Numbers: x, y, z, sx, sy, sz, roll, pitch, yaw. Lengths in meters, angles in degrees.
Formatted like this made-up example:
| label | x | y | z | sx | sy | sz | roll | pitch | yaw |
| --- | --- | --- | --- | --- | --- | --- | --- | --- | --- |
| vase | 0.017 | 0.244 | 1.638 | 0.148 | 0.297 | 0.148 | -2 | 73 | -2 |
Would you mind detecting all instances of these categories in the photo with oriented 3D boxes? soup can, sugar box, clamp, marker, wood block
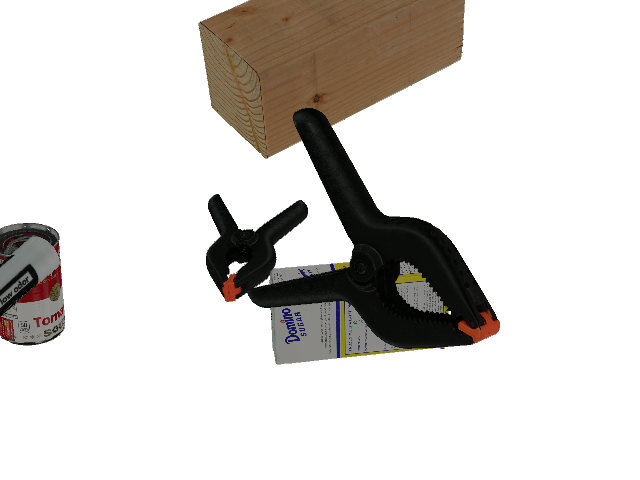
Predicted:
| label | x | y | z | sx | sy | sz | roll | pitch | yaw |
| --- | --- | --- | --- | --- | --- | --- | --- | --- | --- |
| soup can | -0.288 | 0.043 | 1.046 | 0.068 | 0.102 | 0.068 | 2 | 28 | -1 |
| sugar box | 0.038 | 0.068 | 1.065 | 0.176 | 0.093 | 0.048 | -3 | 28 | -5 |
| clamp | -0.075 | 0.003 | 1.224 | 0.120 | 0.039 | 0.171 | -6 | 42 | 6 |
| marker | -0.161 | 0.040 | 0.468 | 0.020 | 0.020 | 0.121 | 0 | 35 | 39 |
| clamp | 0.037 | 0.006 | 0.761 | 0.210 | 0.165 | 0.036 | 24 | 25 | 34 |
| wood block | 0.014 | -0.166 | 0.893 | 0.205 | 0.091 | 0.090 | -29 | 52 | -22 |
